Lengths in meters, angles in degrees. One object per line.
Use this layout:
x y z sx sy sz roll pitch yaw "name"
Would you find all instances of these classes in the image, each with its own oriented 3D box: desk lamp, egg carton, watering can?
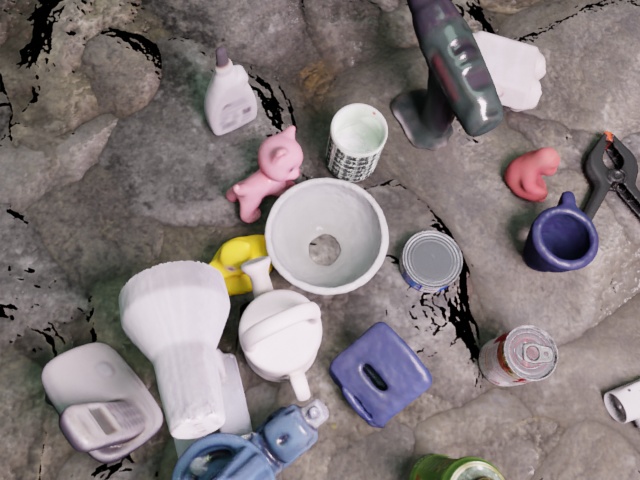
-0.144 0.147 0.657 0.118 0.213 0.203 -15 73 -9 "desk lamp"
0.279 -0.265 0.908 0.150 0.069 0.107 16 71 1 "egg carton"
-0.052 0.105 0.689 0.101 0.194 0.172 -42 79 -16 "watering can"

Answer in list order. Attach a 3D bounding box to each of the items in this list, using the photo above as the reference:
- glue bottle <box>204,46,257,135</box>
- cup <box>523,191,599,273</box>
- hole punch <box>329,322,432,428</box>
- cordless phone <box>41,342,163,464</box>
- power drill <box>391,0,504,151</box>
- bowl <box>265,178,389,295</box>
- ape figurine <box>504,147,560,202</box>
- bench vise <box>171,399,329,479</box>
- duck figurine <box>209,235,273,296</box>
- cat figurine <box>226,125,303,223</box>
-0.129 -0.213 0.802 0.078 0.173 0.037 -28 75 -13 "glue bottle"
0.328 -0.003 0.809 0.091 0.095 0.118 13 71 0 "cup"
0.075 0.174 0.730 0.101 0.091 0.108 -38 78 -15 "hole punch"
-0.262 0.181 0.651 0.094 0.185 0.147 -41 79 -16 "cordless phone"
0.165 -0.229 0.813 0.076 0.208 0.229 -26 75 -12 "power drill"
0.007 0.003 0.792 0.167 0.075 0.167 1 71 -4 "bowl"
0.320 -0.104 0.844 0.076 0.092 0.078 28 71 6 "ape figurine"
-0.086 0.242 0.626 0.121 0.220 0.208 33 72 7 "bench vise"
-0.107 0.025 0.769 0.105 0.086 0.077 -33 77 -14 "duck figurine"
-0.072 -0.096 0.796 0.128 0.118 0.067 -38 78 -15 "cat figurine"
